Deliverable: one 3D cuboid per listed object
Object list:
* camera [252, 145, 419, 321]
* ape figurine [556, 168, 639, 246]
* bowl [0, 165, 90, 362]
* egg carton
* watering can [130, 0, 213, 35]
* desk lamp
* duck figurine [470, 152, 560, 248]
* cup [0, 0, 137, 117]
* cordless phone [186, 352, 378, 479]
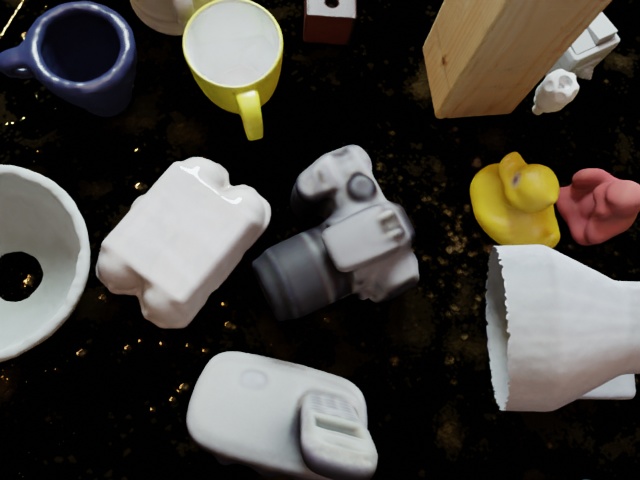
[{"bbox_3d":[0.005,0.002,0.513,0.137,0.100,0.143,-25,80,-11],"label":"camera"},{"bbox_3d":[0.278,-0.034,0.556,0.076,0.092,0.078,22,75,0],"label":"ape figurine"},{"bbox_3d":[-0.274,0.024,0.492,0.167,0.074,0.167,1,76,-6],"label":"bowl"},{"bbox_3d":[-0.122,-0.001,0.517,0.107,0.069,0.150,36,76,3],"label":"egg carton"},{"bbox_3d":[-0.147,-0.291,0.520,0.101,0.194,0.173,-37,83,-13],"label":"watering can"},{"bbox_3d":[0.208,0.074,0.459,0.203,0.213,0.118,2,76,-5],"label":"desk lamp"},{"bbox_3d":[0.199,-0.038,0.551,0.077,0.086,0.104,-31,81,-12],"label":"duck figurine"},{"bbox_3d":[-0.222,-0.153,0.530,0.118,0.095,0.091,-12,78,-9],"label":"cup"},{"bbox_3d":[-0.029,0.137,0.433,0.147,0.185,0.094,12,75,-3],"label":"cordless phone"}]
